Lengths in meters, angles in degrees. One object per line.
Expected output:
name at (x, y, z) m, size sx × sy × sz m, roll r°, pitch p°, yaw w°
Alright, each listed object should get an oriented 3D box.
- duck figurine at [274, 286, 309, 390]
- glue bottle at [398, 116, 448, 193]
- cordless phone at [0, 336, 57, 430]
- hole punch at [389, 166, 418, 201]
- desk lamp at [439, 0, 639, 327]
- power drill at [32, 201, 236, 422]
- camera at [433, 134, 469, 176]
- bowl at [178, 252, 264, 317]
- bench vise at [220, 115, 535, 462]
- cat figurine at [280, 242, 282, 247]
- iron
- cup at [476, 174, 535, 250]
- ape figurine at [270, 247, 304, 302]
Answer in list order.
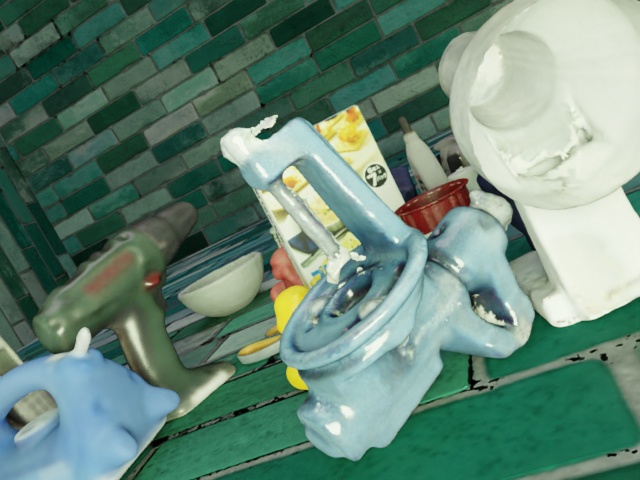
duck figurine at (-0.009, 0.083, 0.525) m, size 0.078 × 0.086 × 0.104 m, roll -30°, pitch 9°, yaw -20°
glue bottle at (0.167, -0.118, 0.916) m, size 0.037 × 0.173 × 0.078 m, roll -28°, pitch 8°, yaw -5°
cordless phone at (-0.346, 0.173, 0.703) m, size 0.094 × 0.185 × 0.147 m, roll -26°, pitch 8°, yaw 8°
hole punch at (0.137, -0.086, 1.107) m, size 0.108 × 0.091 × 0.101 m, roll -25°, pitch 8°, yaw 14°
desk lamp at (0.154, -0.053, 0.396) m, size 0.118 × 0.213 × 0.203 m, roll -27°, pitch 8°, yaw 4°
power drill at (-0.187, 0.086, 0.650) m, size 0.075 × 0.208 × 0.230 m, roll -19°, pitch 12°, yaw 45°
camera at (0.256, -0.151, 1.094) m, size 0.136 × 0.101 × 0.143 m, roll -19°, pitch 12°, yaw 46°
bowl at (-0.165, 0.091, 1.032) m, size 0.167 × 0.075 × 0.167 m, roll -27°, pitch 8°, yaw 4°
bench vise at (0.035, 0.005, 0.393) m, size 0.121 × 0.220 × 0.208 m, roll -18°, pitch 12°, yaw 47°
cat figurine at (0.008, 0.003, 0.866) m, size 0.127 × 0.118 × 0.067 m, roll -21°, pitch 10°, yaw 36°
iron at (-0.273, 0.184, 0.552) m, size 0.258 × 0.141 × 0.119 m, roll -25°, pitch 9°, yaw 18°
cup at (0.203, -0.036, 0.552) m, size 0.092 × 0.095 × 0.117 m, roll -30°, pitch 9°, yaw -20°
ape figurine at (-0.038, 0.054, 0.789) m, size 0.076 × 0.092 × 0.077 m, roll -31°, pitch 9°, yaw -25°
